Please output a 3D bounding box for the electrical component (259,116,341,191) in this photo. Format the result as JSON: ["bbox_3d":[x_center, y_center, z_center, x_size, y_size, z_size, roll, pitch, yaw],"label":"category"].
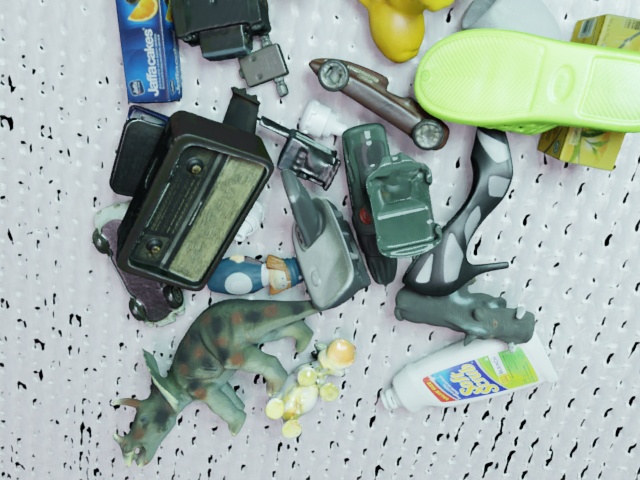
[{"bbox_3d":[-0.033,-0.117,0.717,0.119,0.075,0.047,23,108,-14],"label":"electrical component"}]

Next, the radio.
[{"bbox_3d":[-0.172,-0.046,0.707,0.131,0.073,0.229,19,117,-31],"label":"radio"}]

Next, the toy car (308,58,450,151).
[{"bbox_3d":[0.078,-0.179,0.686,0.202,0.089,0.053,32,110,-4],"label":"toy car"}]

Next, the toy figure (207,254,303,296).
[{"bbox_3d":[-0.088,0.053,0.795,0.155,0.058,0.064,-3,146,5],"label":"toy figure"}]

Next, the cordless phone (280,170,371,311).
[{"bbox_3d":[-0.002,-0.001,0.687,0.089,0.184,0.147,-21,64,3],"label":"cordless phone"}]

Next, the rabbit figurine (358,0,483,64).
[{"bbox_3d":[0.099,-0.290,0.627,0.162,0.122,0.173,41,149,12],"label":"rabbit figurine"}]

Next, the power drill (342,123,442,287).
[{"bbox_3d":[0.085,-0.032,0.674,0.086,0.207,0.231,-11,100,1],"label":"power drill"}]

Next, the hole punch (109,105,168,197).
[{"bbox_3d":[-0.226,-0.117,0.746,0.116,0.092,0.142,13,108,-29],"label":"hole punch"}]

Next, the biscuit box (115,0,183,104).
[{"bbox_3d":[-0.222,-0.281,0.696,0.063,0.059,0.202,0,108,5],"label":"biscuit box"}]

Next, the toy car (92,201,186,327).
[{"bbox_3d":[-0.270,0.040,0.808,0.073,0.056,0.201,-21,106,5],"label":"toy car"}]

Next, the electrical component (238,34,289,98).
[{"bbox_3d":[-0.078,-0.231,0.717,0.063,0.021,0.094,-18,104,11],"label":"electrical component"}]

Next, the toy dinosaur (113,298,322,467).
[{"bbox_3d":[-0.147,0.168,0.811,0.192,0.131,0.404,39,101,-8],"label":"toy dinosaur"}]

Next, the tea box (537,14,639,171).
[{"bbox_3d":[0.336,-0.179,0.658,0.068,0.098,0.169,11,110,2],"label":"tea box"}]

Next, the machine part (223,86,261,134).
[{"bbox_3d":[-0.115,-0.140,0.744,0.084,0.039,0.138,16,111,9],"label":"machine part"}]

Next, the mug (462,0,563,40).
[{"bbox_3d":[0.233,-0.250,0.654,0.107,0.081,0.109,31,104,-14],"label":"mug"}]

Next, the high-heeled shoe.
[{"bbox_3d":[0.174,-0.050,0.711,0.145,0.086,0.248,-4,92,5],"label":"high-heeled shoe"}]

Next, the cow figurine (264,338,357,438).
[{"bbox_3d":[-0.010,0.216,0.829,0.167,0.098,0.068,-45,94,-3],"label":"cow figurine"}]

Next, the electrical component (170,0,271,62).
[{"bbox_3d":[-0.124,-0.295,0.672,0.115,0.058,0.134,-8,96,11],"label":"electrical component"}]

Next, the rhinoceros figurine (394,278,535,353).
[{"bbox_3d":[0.201,0.097,0.753,0.190,0.112,0.073,13,107,10],"label":"rhinoceros figurine"}]
